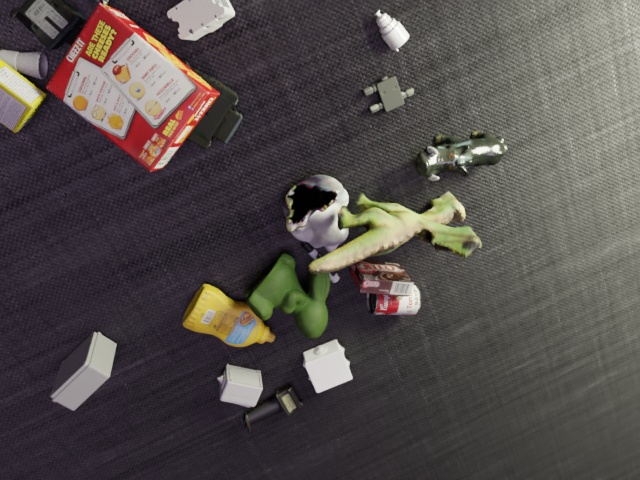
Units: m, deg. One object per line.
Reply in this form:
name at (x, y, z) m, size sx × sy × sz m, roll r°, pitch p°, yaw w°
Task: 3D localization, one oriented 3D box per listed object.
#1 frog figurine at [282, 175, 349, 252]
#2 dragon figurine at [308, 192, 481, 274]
frog figurine at (0.003, -0.051, 1.017) m, size 0.137 × 0.124 × 0.157 m, roll -51°, pitch 149°, yaw 2°
dragon figurine at (0.167, -0.009, 0.937) m, size 0.243 × 0.417 × 0.120 m, roll 3°, pitch 114°, yaw 25°
